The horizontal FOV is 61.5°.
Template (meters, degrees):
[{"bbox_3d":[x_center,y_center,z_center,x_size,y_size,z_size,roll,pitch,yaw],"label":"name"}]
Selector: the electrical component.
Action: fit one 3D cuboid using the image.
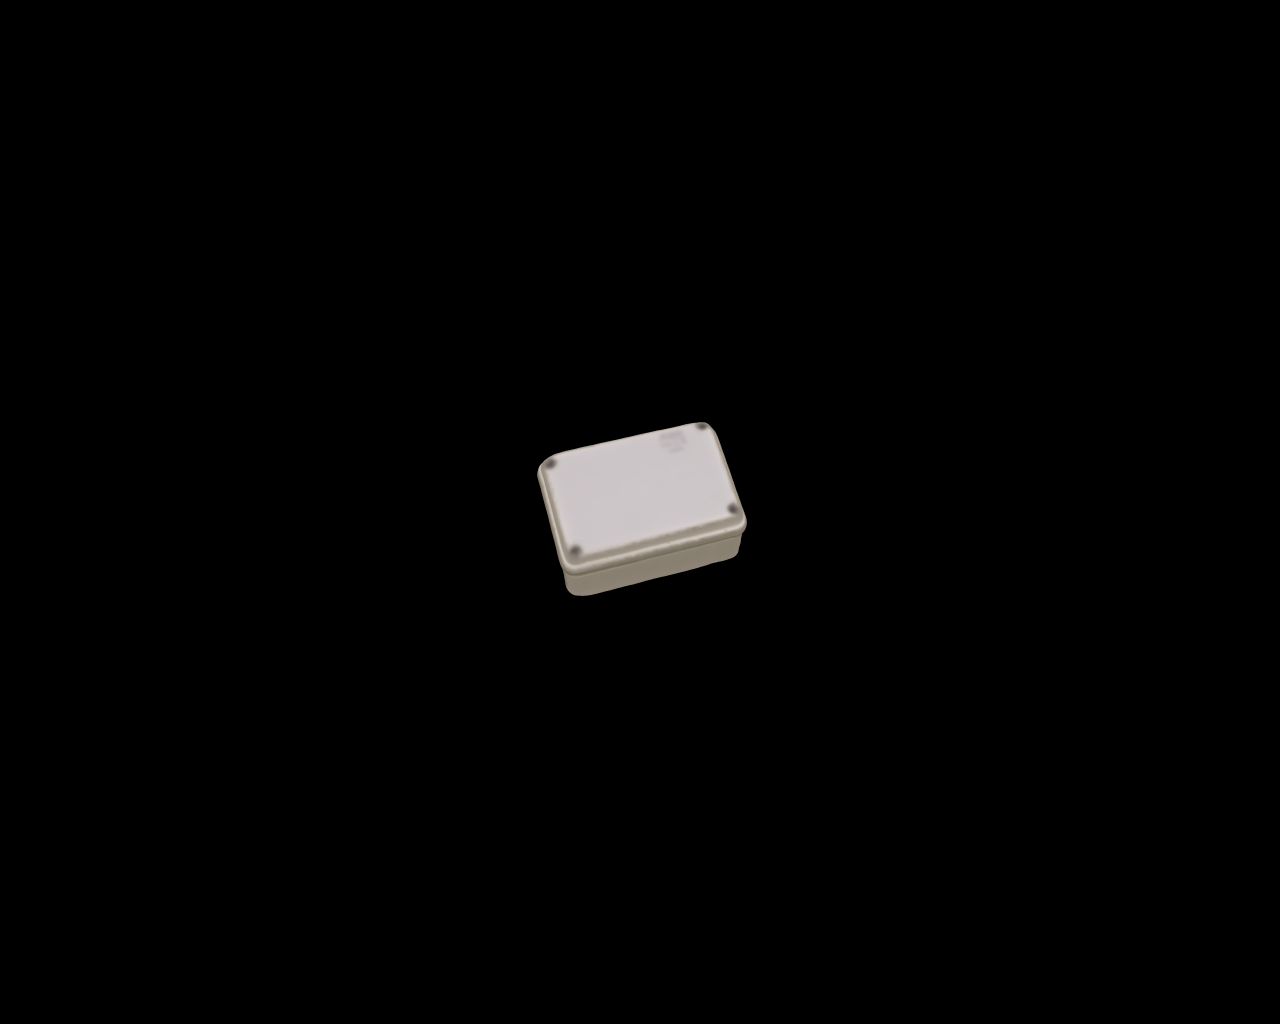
[{"bbox_3d":[0.001,-0.003,0.650,0.113,0.078,0.057,-14,-26,-7],"label":"electrical component"}]
